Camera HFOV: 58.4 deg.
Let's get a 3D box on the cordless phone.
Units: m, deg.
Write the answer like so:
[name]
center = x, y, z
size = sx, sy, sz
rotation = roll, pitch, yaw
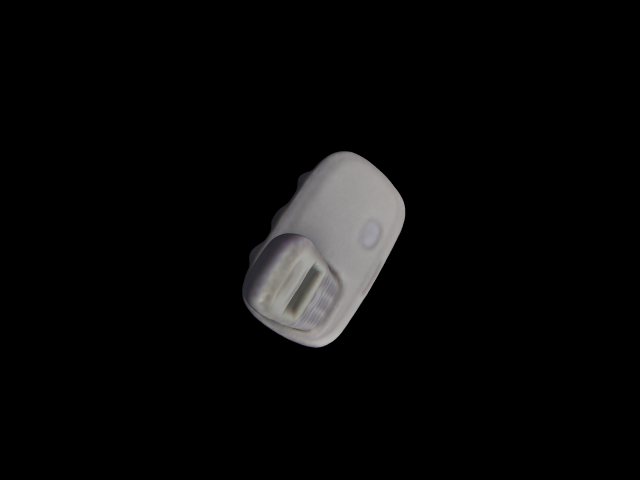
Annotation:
[cordless phone]
center = 0.004, 0.001, 0.400
size = 0.094, 0.185, 0.148
rotation = 28, 83, 4
